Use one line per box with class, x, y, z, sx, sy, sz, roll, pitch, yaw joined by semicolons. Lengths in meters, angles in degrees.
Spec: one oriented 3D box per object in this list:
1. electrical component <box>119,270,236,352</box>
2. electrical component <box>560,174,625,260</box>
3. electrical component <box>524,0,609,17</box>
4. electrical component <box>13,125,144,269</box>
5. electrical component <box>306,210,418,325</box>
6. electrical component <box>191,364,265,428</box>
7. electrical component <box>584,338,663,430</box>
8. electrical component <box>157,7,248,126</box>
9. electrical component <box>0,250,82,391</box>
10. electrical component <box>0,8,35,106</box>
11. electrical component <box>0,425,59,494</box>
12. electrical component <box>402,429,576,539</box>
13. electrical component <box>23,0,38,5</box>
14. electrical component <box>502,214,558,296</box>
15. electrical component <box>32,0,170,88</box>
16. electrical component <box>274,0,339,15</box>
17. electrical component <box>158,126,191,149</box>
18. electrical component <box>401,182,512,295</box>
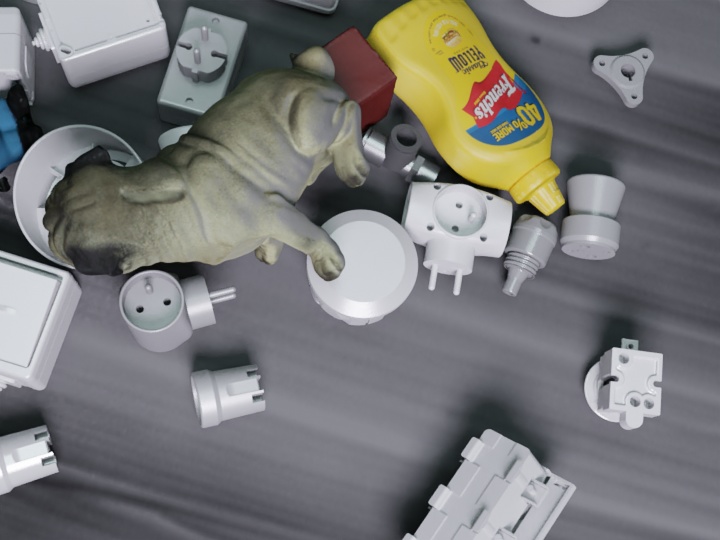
electrical component;-0.126;0.025;0.758;0.079;0.077;0.044;-15;78;-9
electrical component;0.178;-0.040;0.822;0.045;0.045;0.055;10;75;-3
electrical component;0.168;-0.257;0.867;0.108;0.060;0.108;1;76;-5
electrical component;-0.191;-0.047;0.771;0.099;0.064;0.099;-2;79;11
electrical component;0.000;0.000;0.791;0.080;0.051;0.080;1;76;-5
electrical component;-0.094;0.088;0.766;0.046;0.040;0.040;-11;77;-14
electrical component;0.193;0.085;0.786;0.048;0.055;0.066;8;75;-4
electrical component;-0.118;-0.156;0.806;0.047;0.075;0.083;16;75;-2
electrical component;-0.243;0.040;0.751;0.062;0.061;0.096;18;75;-1
electrical component;-0.294;-0.160;0.796;0.096;0.061;0.061;-2;76;-6
electrical component;-0.235;0.130;0.742;0.046;0.040;0.040;-16;78;-15
electrical component;0.080;0.177;0.742;0.079;0.063;0.121;23;70;43
electrical component;-0.240;-0.264;0.839;0.099;0.064;0.099;6;64;-13
electrical component;0.125;-0.009;0.814;0.035;0.035;0.061;25;78;1
electrical component;-0.199;-0.181;0.811;0.096;0.061;0.061;-21;79;-10
electrical component;-0.058;-0.272;0.851;0.109;0.056;0.108;15;75;-2
electrical component;-0.124;-0.074;0.800;0.045;0.045;0.055;-9;77;-8
electrical component;0.069;-0.021;0.806;0.077;0.044;0.079;11;75;-3
